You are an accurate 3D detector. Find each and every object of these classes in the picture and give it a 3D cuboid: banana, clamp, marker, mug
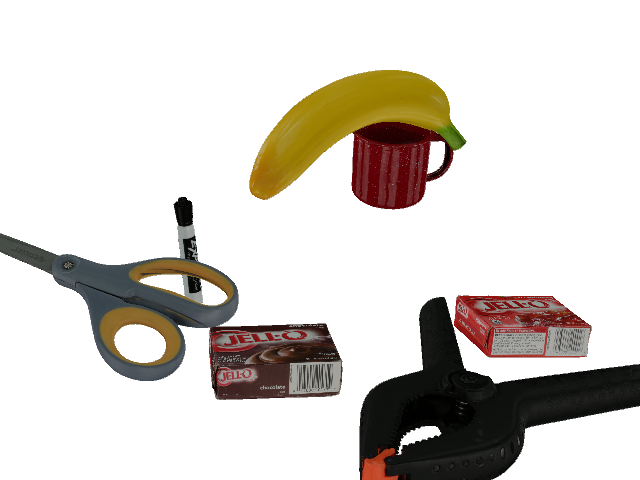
[{"bbox_3d":[0.027,-0.082,0.747,0.197,0.069,0.037,-17,-6,-34],"label":"banana"},{"bbox_3d":[0.081,0.093,0.639,0.165,0.036,0.209,21,30,39],"label":"clamp"},{"bbox_3d":[-0.138,0.011,1.112,0.020,0.121,0.020,-2,26,1],"label":"marker"},{"bbox_3d":[0.088,-0.088,1.161,0.117,0.081,0.093,-6,32,-14],"label":"mug"}]

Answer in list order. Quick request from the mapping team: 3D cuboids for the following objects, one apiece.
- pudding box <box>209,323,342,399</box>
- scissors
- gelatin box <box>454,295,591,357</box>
[{"bbox_3d":[-0.042,0.107,0.959,0.113,0.039,0.090,1,18,-9],"label":"pudding box"},{"bbox_3d":[-0.150,0.033,0.637,0.202,0.016,0.096,8,46,10],"label":"scissors"},{"bbox_3d":[0.162,0.068,0.864,0.089,0.030,0.073,1,16,-14],"label":"gelatin box"}]
